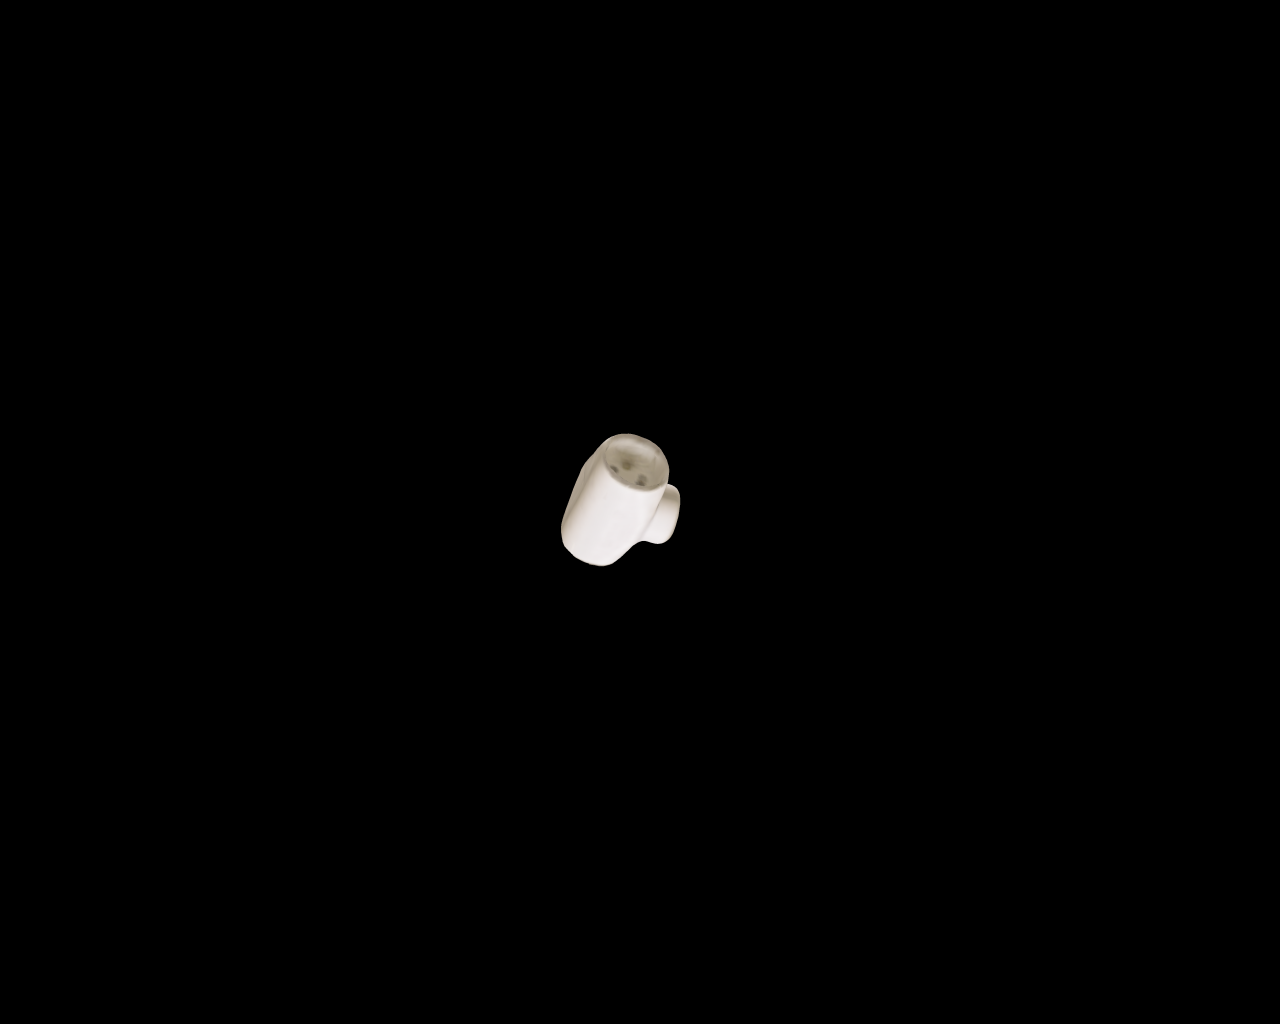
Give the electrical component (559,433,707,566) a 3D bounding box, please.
[{"bbox_3d":[0.001,-0.003,0.650,0.079,0.044,0.077,14,-42,-16],"label":"electrical component"}]
